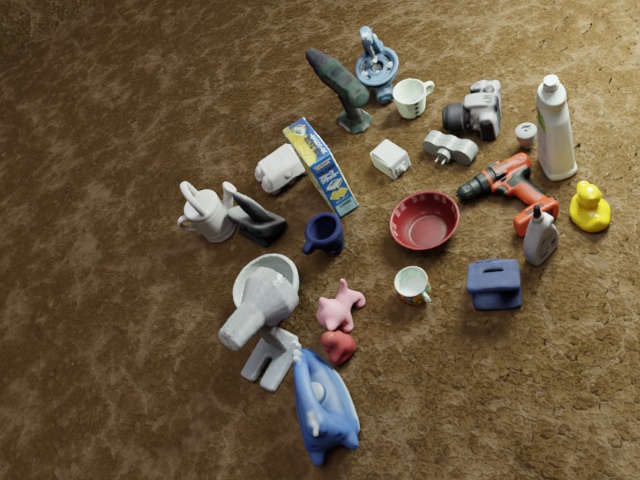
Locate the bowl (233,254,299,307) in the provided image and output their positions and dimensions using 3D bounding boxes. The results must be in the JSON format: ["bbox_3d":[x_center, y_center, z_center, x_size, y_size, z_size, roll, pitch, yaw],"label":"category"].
[{"bbox_3d":[-0.117,0.121,1.355,0.167,0.075,0.167,-12,54,17],"label":"bowl"}]

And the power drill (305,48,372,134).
[{"bbox_3d":[0.059,-0.394,1.539,0.075,0.209,0.228,-40,51,-5],"label":"power drill"}]

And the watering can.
[{"bbox_3d":[-0.299,-0.089,1.502,0.100,0.195,0.173,34,76,37],"label":"watering can"}]

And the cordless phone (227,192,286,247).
[{"bbox_3d":[-0.183,-0.078,1.449,0.147,0.186,0.094,20,68,33],"label":"cordless phone"}]

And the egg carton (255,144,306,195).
[{"bbox_3d":[-0.102,-0.194,1.565,0.150,0.070,0.107,-36,51,-2],"label":"egg carton"}]

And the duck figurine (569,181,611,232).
[{"bbox_3d":[0.556,-0.074,1.180,0.077,0.086,0.104,-17,53,13],"label":"duck figurine"}]

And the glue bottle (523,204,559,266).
[{"bbox_3d":[0.437,-0.019,1.139,0.078,0.174,0.037,-43,51,-8],"label":"glue bottle"}]

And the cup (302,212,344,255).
[{"bbox_3d":[0.013,0.005,1.363,0.091,0.095,0.118,33,75,37],"label":"cup"}]

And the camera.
[{"bbox_3d":[0.376,-0.328,1.422,0.136,0.101,0.143,0,58,24],"label":"camera"}]

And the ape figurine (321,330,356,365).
[{"bbox_3d":[0.030,0.220,1.212,0.076,0.092,0.078,-8,55,19],"label":"ape figurine"}]

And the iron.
[{"bbox_3d":[-0.016,0.303,1.144,0.118,0.142,0.257,-27,51,6],"label":"iron"}]

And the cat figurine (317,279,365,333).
[{"bbox_3d":[0.036,0.146,1.243,0.067,0.118,0.128,11,63,30],"label":"cat figurine"}]

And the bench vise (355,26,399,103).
[{"bbox_3d":[0.136,-0.510,1.576,0.121,0.220,0.207,-29,51,4],"label":"bench vise"}]

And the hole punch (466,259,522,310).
[{"bbox_3d":[0.351,0.080,1.163,0.108,0.091,0.101,-7,56,20],"label":"hole punch"}]

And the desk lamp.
[{"bbox_3d":[-0.120,0.189,1.221,0.117,0.214,0.203,17,67,32],"label":"desk lamp"}]
